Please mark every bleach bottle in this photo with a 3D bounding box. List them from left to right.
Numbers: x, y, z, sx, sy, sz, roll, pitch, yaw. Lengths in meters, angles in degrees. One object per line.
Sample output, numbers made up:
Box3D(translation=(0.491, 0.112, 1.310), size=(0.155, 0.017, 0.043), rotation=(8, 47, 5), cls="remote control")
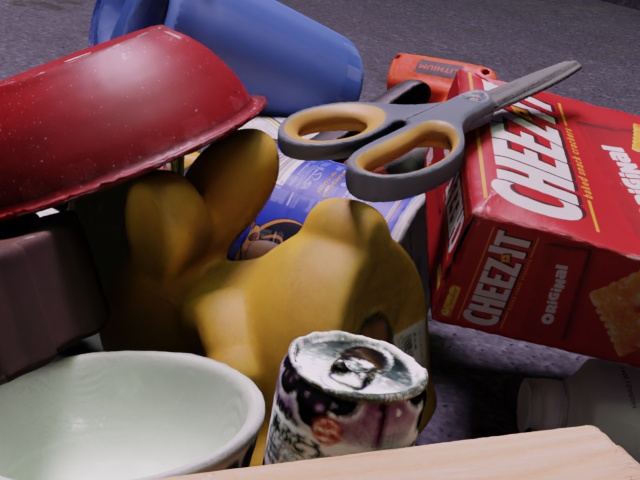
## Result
Box3D(translation=(0.228, 0.096, 0.556), size=(0.251, 0.068, 0.102), rotation=(7, 25, -1), cls="bleach bottle")

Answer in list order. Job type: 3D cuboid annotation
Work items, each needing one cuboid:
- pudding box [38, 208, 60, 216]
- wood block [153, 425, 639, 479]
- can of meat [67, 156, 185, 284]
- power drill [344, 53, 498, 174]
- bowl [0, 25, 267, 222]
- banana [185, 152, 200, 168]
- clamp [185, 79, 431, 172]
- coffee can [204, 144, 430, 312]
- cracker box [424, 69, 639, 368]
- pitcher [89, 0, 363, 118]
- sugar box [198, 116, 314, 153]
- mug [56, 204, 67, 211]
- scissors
Box3D(translation=(-0.223, -0.003, 0.657), size=(0.090, 0.039, 0.113), rotation=(25, 27, 34), cls="pudding box")
Box3D(translation=(0.022, 0.128, 0.343), size=(0.205, 0.091, 0.090), rotation=(-2, 23, -26), cls="wood block")
Box3D(translation=(-0.117, -0.014, 0.643), size=(0.057, 0.102, 0.084), rotation=(6, 23, 0), cls="can of meat")
Box3D(translation=(0.045, -0.072, 0.837), size=(0.185, 0.057, 0.187), rotation=(18, 51, 30), cls="power drill")
Box3D(translation=(-0.109, -0.064, 0.520), size=(0.162, 0.055, 0.162), rotation=(-18, 15, 5), cls="bowl")
Box3D(translation=(-0.175, -0.075, 0.840), size=(0.198, 0.037, 0.069), rotation=(28, 71, 31), cls="banana")
Box3D(translation=(-0.018, -0.030, 0.748), size=(0.210, 0.036, 0.164), rotation=(-11, 52, 11), cls="clamp")
Box3D(translation=(-0.004, 0.001, 0.648), size=(0.140, 0.103, 0.102), rotation=(18, 22, 23), cls="coffee can")
Box3D(translation=(0.166, -0.007, 0.554), size=(0.213, 0.072, 0.164), rotation=(14, 32, -5), cls="cracker box")
Box3D(translation=(-0.084, -0.163, 0.975), size=(0.242, 0.145, 0.149), rotation=(14, 0, -44), cls="pitcher")
Box3D(translation=(-0.055, -0.077, 0.915), size=(0.176, 0.048, 0.093), rotation=(4, 19, -23), cls="sugar box")
Box3D(translation=(-0.164, -0.048, 0.747), size=(0.117, 0.093, 0.081), rotation=(52, 31, 16), cls="mug")
Box3D(translation=(0.054, -0.066, 0.527), size=(0.096, 0.016, 0.201), rotation=(15, 31, 25), cls="scissors")
